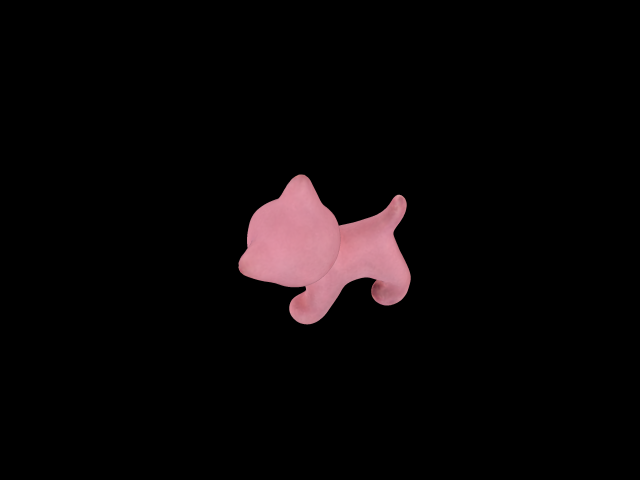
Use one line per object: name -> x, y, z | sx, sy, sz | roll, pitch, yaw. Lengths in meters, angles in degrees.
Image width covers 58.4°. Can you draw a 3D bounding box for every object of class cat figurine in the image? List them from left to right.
cat figurine -> 0.004, 0.001, 0.400 | 0.128, 0.118, 0.067 | -15, 54, -11
